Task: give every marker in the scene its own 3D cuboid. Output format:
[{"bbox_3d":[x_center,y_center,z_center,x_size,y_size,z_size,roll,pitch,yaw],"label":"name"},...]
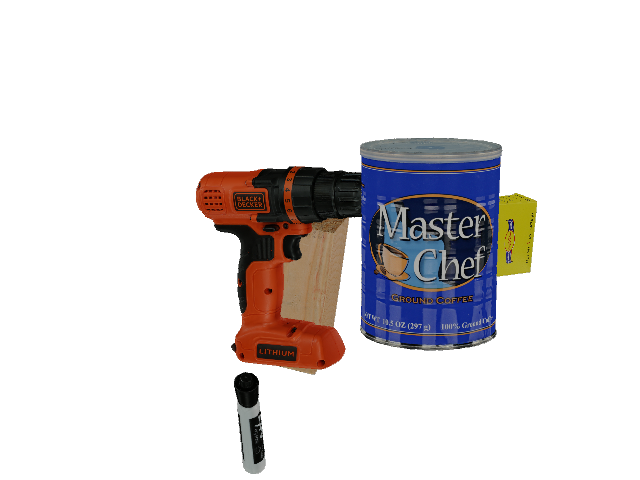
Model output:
[{"bbox_3d":[-0.055,0.143,0.834,0.020,0.020,0.121,0,-43,0],"label":"marker"}]

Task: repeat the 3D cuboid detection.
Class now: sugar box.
[{"bbox_3d":[0.170,-0.001,1.250,0.175,0.093,0.048,-8,18,-30],"label":"sugar box"}]

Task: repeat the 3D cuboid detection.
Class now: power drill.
[{"bbox_3d":[-0.023,0.023,0.995,0.185,0.188,0.057,2,15,28],"label":"power drill"}]

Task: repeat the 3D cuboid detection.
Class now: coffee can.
[{"bbox_3d":[0.080,-0.001,0.786,0.103,0.140,0.103,0,11,0],"label":"coffee can"}]

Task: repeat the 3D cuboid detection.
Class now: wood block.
[{"bbox_3d":[-0.026,0.063,1.452,0.090,0.206,0.090,12,21,11],"label":"wood block"}]
